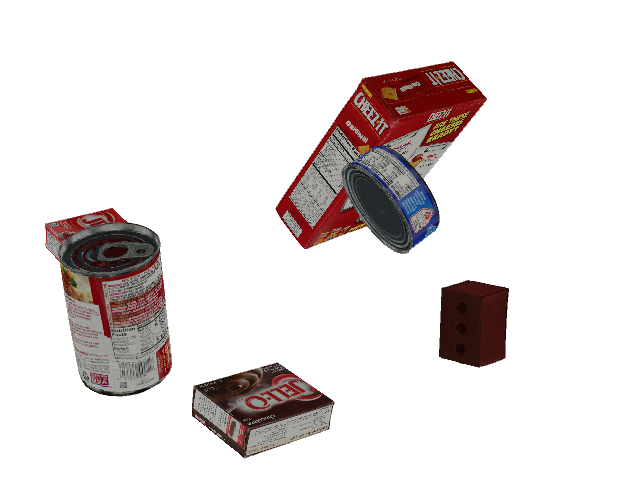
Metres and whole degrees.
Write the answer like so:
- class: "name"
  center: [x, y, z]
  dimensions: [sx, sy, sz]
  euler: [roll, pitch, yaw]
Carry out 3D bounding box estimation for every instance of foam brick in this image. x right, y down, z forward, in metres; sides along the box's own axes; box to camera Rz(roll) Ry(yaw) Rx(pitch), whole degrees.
- class: "foam brick"
  center: [0.159, 0.086, 1.109]
  dimensions: [0.053, 0.078, 0.051]
  euler: [11, 17, 41]

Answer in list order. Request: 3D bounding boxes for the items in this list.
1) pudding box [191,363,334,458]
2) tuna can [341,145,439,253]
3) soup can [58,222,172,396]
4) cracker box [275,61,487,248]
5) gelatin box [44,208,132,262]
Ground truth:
- class: "pudding box"
  center: [-0.057, 0.166, 1.054]
  dimensions: [0.113, 0.039, 0.090]
  euler: [-13, 29, -40]
- class: "tuna can"
  center: [0.057, -0.034, 0.859]
  dimensions: [0.033, 0.086, 0.086]
  euler: [-36, 11, -16]
- class: "soup can"
  center: [-0.139, 0.048, 0.738]
  dimensions: [0.068, 0.102, 0.068]
  euler: [-1, 30, 1]
- class: "cracker box"
  center: [0.064, -0.097, 1.199]
  dimensions: [0.163, 0.072, 0.214]
  euler: [-20, -26, -45]
- class: "gelatin box"
  center: [-0.208, 0.006, 1.009]
  dimensions: [0.073, 0.030, 0.089]
  euler: [-16, 39, -35]
